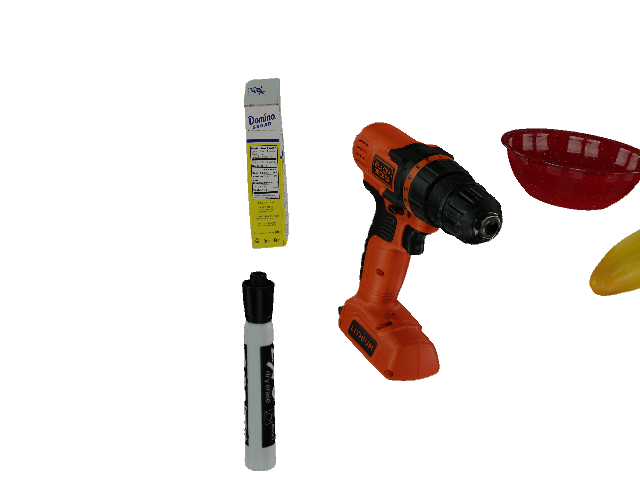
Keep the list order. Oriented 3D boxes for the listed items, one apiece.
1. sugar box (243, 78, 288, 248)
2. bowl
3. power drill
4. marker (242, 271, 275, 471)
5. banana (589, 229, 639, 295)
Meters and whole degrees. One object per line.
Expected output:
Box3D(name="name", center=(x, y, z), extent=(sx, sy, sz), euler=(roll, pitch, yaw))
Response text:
Box3D(name="sugar box", center=(-0.063, -0.089, 1.228), extent=(0.048, 0.176, 0.093), euler=(-4, 26, 0))
Box3D(name="bowl", center=(0.269, -0.073, 1.142), extent=(0.162, 0.055, 0.162), euler=(6, 21, -2))
Box3D(name="power drill", center=(0.075, 0.015, 0.860), extent=(0.057, 0.188, 0.185), euler=(-3, 26, -25))
Box3D(name="marker", center=(-0.036, 0.077, 0.630), extent=(0.020, 0.121, 0.020), euler=(0, 15, 0))
Box3D(name="banana", center=(0.277, 0.005, 0.728), extent=(0.198, 0.037, 0.069), euler=(-3, 35, 0))
